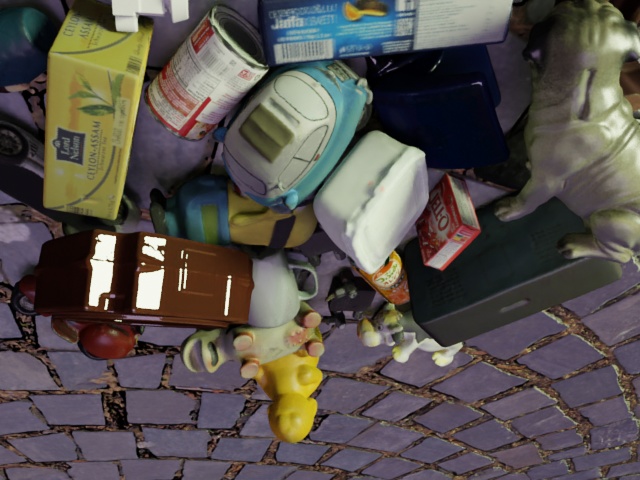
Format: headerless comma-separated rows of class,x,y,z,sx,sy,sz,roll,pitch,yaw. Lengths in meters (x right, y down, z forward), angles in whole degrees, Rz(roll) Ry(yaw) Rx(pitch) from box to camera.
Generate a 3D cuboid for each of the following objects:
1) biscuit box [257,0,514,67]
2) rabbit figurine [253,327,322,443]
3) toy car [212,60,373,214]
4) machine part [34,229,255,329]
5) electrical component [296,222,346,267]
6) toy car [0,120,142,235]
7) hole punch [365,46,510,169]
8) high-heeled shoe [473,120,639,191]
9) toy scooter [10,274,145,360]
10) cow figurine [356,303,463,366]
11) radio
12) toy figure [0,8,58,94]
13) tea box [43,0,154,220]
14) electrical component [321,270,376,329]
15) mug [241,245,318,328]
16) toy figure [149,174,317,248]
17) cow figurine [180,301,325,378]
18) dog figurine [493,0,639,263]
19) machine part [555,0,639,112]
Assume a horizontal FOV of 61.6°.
biscuit box,0.050,-0.192,0.443,0.203,0.063,0.059,-5,139,1
rabbit figurine,-0.054,0.233,0.828,0.122,0.173,0.162,-4,134,-7
toy car,-0.031,-0.093,0.486,0.109,0.103,0.161,45,116,2
machine part,-0.192,0.052,0.599,0.202,0.087,0.201,-6,166,43
electrical component,-0.001,-0.002,0.681,0.063,0.021,0.093,-14,138,11
toy car,-0.287,-0.057,0.566,0.073,0.056,0.201,-27,133,31
hole punch,0.115,-0.122,0.513,0.116,0.092,0.142,-19,141,21
high-heeled shoe,0.309,-0.088,0.605,0.249,0.086,0.145,-3,173,24
toy scooter,-0.301,0.091,0.719,0.135,0.075,0.183,-29,129,22
cow figurine,0.144,0.133,0.813,0.167,0.068,0.098,11,130,-23
radio,0.219,0.025,0.652,0.230,0.131,0.073,-27,135,22
toy figure,-0.296,-0.149,0.460,0.155,0.064,0.058,-14,175,16
tea box,-0.201,-0.111,0.483,0.068,0.098,0.169,11,134,-19
electrical component,0.039,0.087,0.768,0.078,0.045,0.102,9,137,-13
mug,-0.059,0.050,0.691,0.110,0.081,0.107,-3,129,5
toy figure,-0.093,-0.031,0.598,0.180,0.082,0.089,-6,150,-6
cow figurine,-0.102,0.134,0.761,0.195,0.127,0.085,-16,108,-11
dog figurine,0.239,-0.083,0.435,0.173,0.121,0.190,19,147,19
machine part,0.293,-0.197,0.468,0.179,0.056,0.179,-3,137,-3
